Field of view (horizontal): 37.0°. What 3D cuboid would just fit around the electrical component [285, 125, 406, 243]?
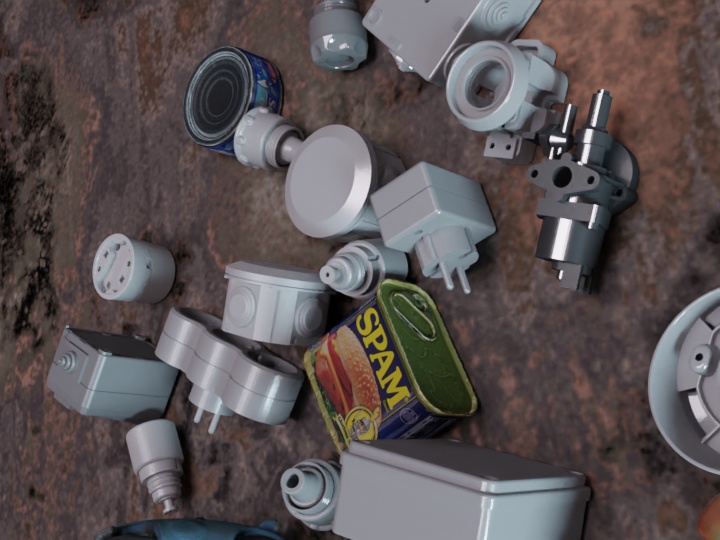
[{"bbox_3d":[-0.010,-0.059,0.761,0.080,0.051,0.080,-10,74,39],"label":"electrical component"}]

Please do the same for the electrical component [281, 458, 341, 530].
[{"bbox_3d":[-0.033,0.148,0.726,0.048,0.062,0.048,-9,66,20],"label":"electrical component"}]

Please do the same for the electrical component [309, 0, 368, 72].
[{"bbox_3d":[-0.017,-0.182,0.798,0.043,0.043,0.062,-17,69,37],"label":"electrical component"}]

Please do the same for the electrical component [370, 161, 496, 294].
[{"bbox_3d":[0.053,-0.020,0.689,0.047,0.066,0.076,-32,62,32],"label":"electrical component"}]

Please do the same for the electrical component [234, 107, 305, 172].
[{"bbox_3d":[-0.062,-0.095,0.819,0.062,0.048,0.048,23,96,34],"label":"electrical component"}]

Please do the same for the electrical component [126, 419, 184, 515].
[{"bbox_3d":[-0.159,0.155,0.851,0.040,0.040,0.078,-37,60,29],"label":"electrical component"}]

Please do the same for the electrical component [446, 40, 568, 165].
[{"bbox_3d":[0.091,-0.111,0.681,0.058,0.057,0.078,12,89,41],"label":"electrical component"}]

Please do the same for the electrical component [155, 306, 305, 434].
[{"bbox_3d":[-0.106,0.086,0.812,0.138,0.052,0.073,27,98,41],"label":"electrical component"}]

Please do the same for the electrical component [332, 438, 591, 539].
[{"bbox_3d":[0.059,0.136,0.623,0.109,0.109,0.056,8,89,41],"label":"electrical component"}]

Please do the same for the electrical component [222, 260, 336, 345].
[{"bbox_3d":[-0.059,0.023,0.768,0.080,0.080,0.051,12,94,42],"label":"electrical component"}]

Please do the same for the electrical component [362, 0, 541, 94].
[{"bbox_3d":[0.059,-0.175,0.728,0.099,0.048,0.099,-55,52,18],"label":"electrical component"}]

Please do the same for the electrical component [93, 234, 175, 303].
[{"bbox_3d":[-0.189,0.001,0.905,0.055,0.047,0.055,-10,75,39],"label":"electrical component"}]

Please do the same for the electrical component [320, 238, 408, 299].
[{"bbox_3d":[0.000,0.000,0.727,0.040,0.078,0.040,3,96,33],"label":"electrical component"}]

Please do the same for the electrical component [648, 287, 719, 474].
[{"bbox_3d":[0.203,0.055,0.545,0.099,0.064,0.099,-10,75,40],"label":"electrical component"}]

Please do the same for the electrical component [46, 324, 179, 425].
[{"bbox_3d":[-0.206,0.086,0.868,0.062,0.096,0.061,26,98,41],"label":"electrical component"}]
